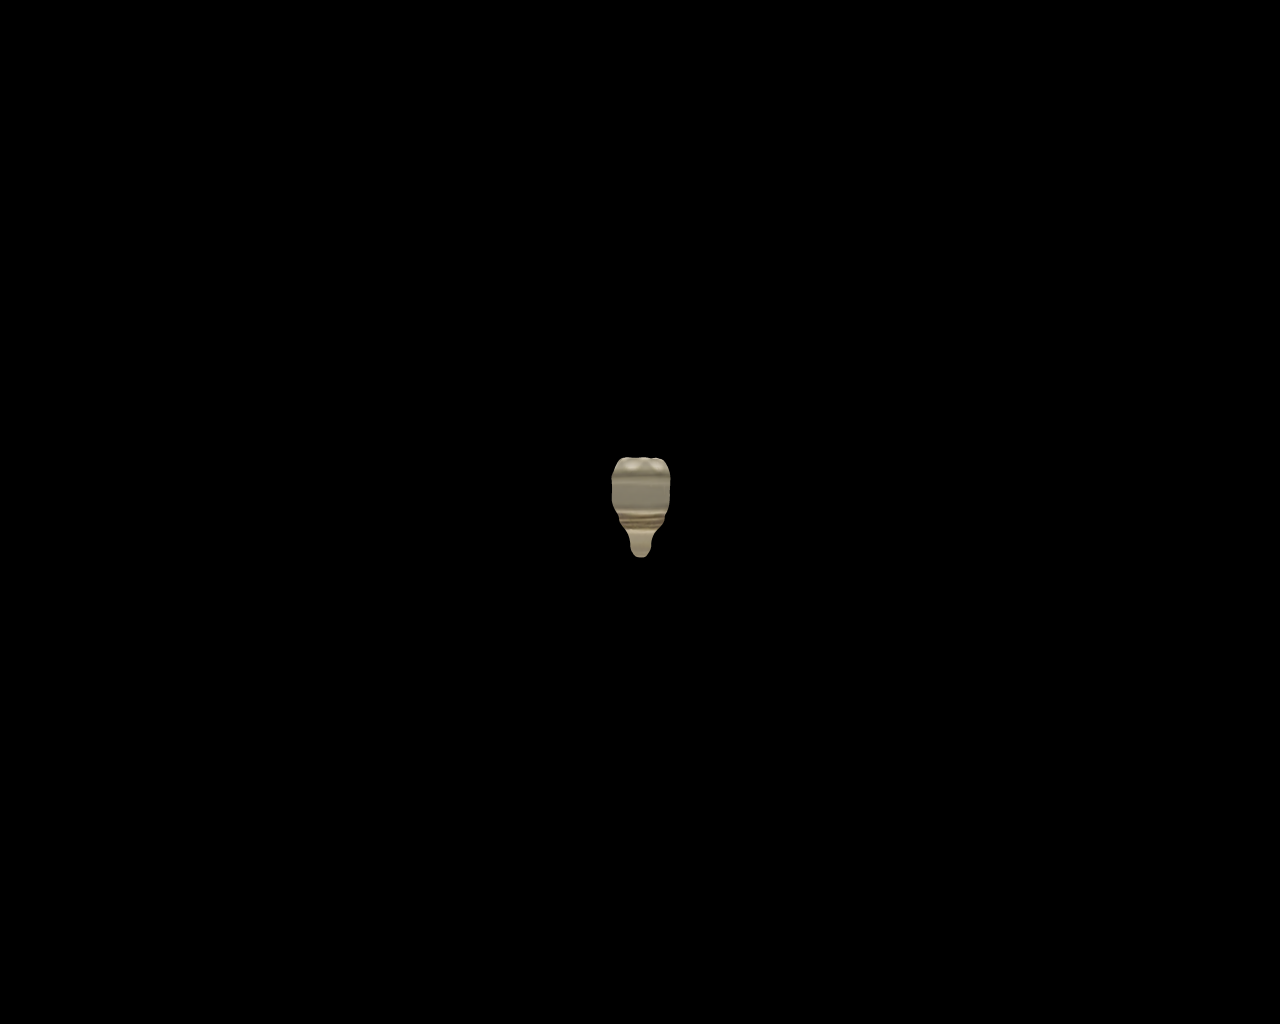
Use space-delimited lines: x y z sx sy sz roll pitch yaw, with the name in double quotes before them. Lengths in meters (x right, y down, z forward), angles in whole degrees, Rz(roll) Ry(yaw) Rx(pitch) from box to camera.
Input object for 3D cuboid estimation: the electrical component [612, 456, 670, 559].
"electrical component" 0.001 -0.003 0.650 0.035 0.061 0.035 0 0 0
